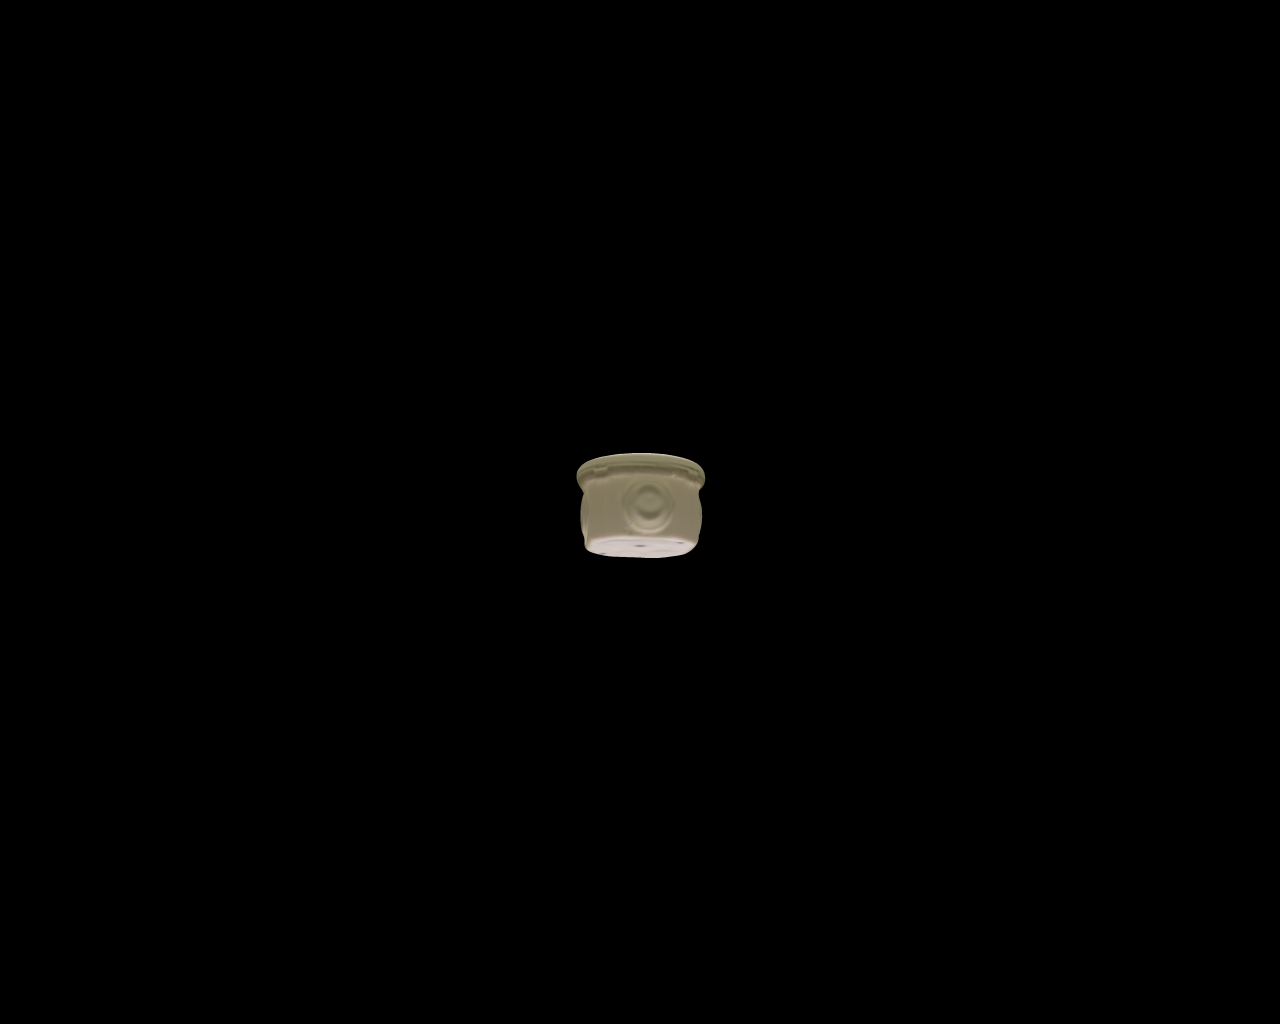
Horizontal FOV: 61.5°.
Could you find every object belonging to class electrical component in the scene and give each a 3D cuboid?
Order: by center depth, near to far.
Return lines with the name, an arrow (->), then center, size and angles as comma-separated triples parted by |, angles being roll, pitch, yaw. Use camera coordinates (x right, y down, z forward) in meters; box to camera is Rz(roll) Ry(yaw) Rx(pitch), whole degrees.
electrical component -> 0.001, -0.003, 0.650 | 0.080, 0.051, 0.080 | 0, -13, 0
